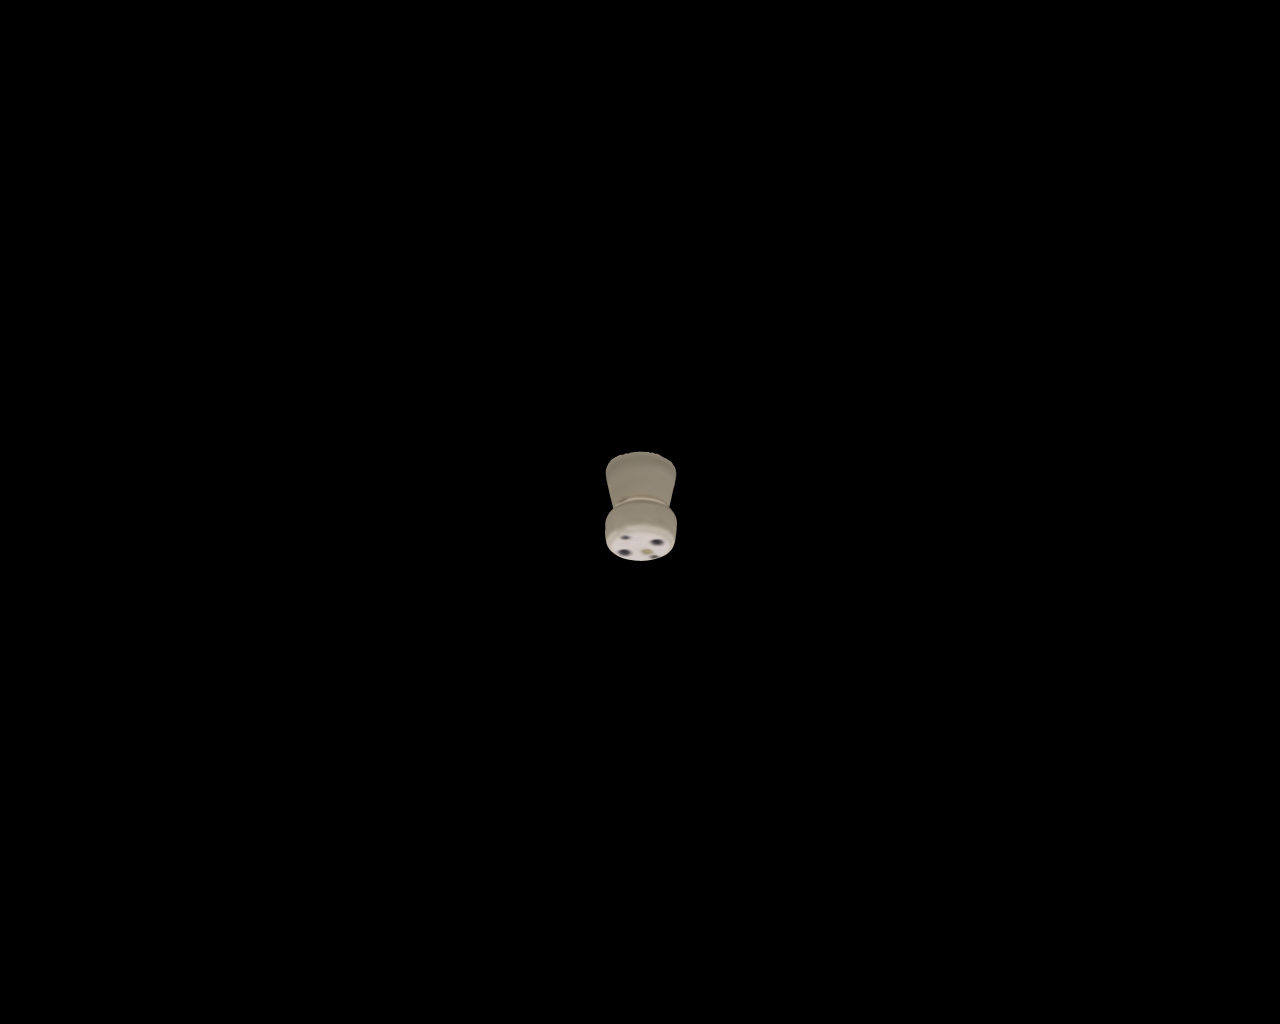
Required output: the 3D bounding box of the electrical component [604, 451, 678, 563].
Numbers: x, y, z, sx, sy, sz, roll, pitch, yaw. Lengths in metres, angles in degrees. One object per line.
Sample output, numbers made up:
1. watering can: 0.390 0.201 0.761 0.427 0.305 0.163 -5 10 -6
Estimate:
1. electrical component: 0.001 -0.003 0.650 0.045 0.055 0.044 0 -31 0
